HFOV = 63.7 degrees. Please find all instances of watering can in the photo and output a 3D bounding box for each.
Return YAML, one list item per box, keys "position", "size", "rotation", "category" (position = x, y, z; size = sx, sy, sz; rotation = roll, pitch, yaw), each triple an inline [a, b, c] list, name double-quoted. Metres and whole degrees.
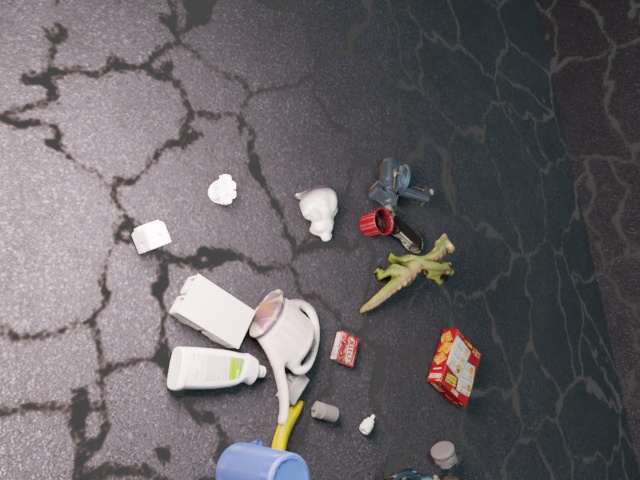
- position: [-0.098, 0.282, 1.359]
  size: [0.222, 0.103, 0.356]
  rotation: [47, 39, -22]
  category: "watering can"

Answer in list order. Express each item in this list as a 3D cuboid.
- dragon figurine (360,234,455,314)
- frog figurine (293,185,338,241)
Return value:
- position: [0.317, 0.113, 1.688]
  size: [0.418, 0.241, 0.120]
  rotation: [-48, 116, -39]
  category: "dragon figurine"
- position: [0.005, -0.078, 1.553]
  size: [0.137, 0.121, 0.161]
  rotation: [1, 66, -60]
  category: "frog figurine"
